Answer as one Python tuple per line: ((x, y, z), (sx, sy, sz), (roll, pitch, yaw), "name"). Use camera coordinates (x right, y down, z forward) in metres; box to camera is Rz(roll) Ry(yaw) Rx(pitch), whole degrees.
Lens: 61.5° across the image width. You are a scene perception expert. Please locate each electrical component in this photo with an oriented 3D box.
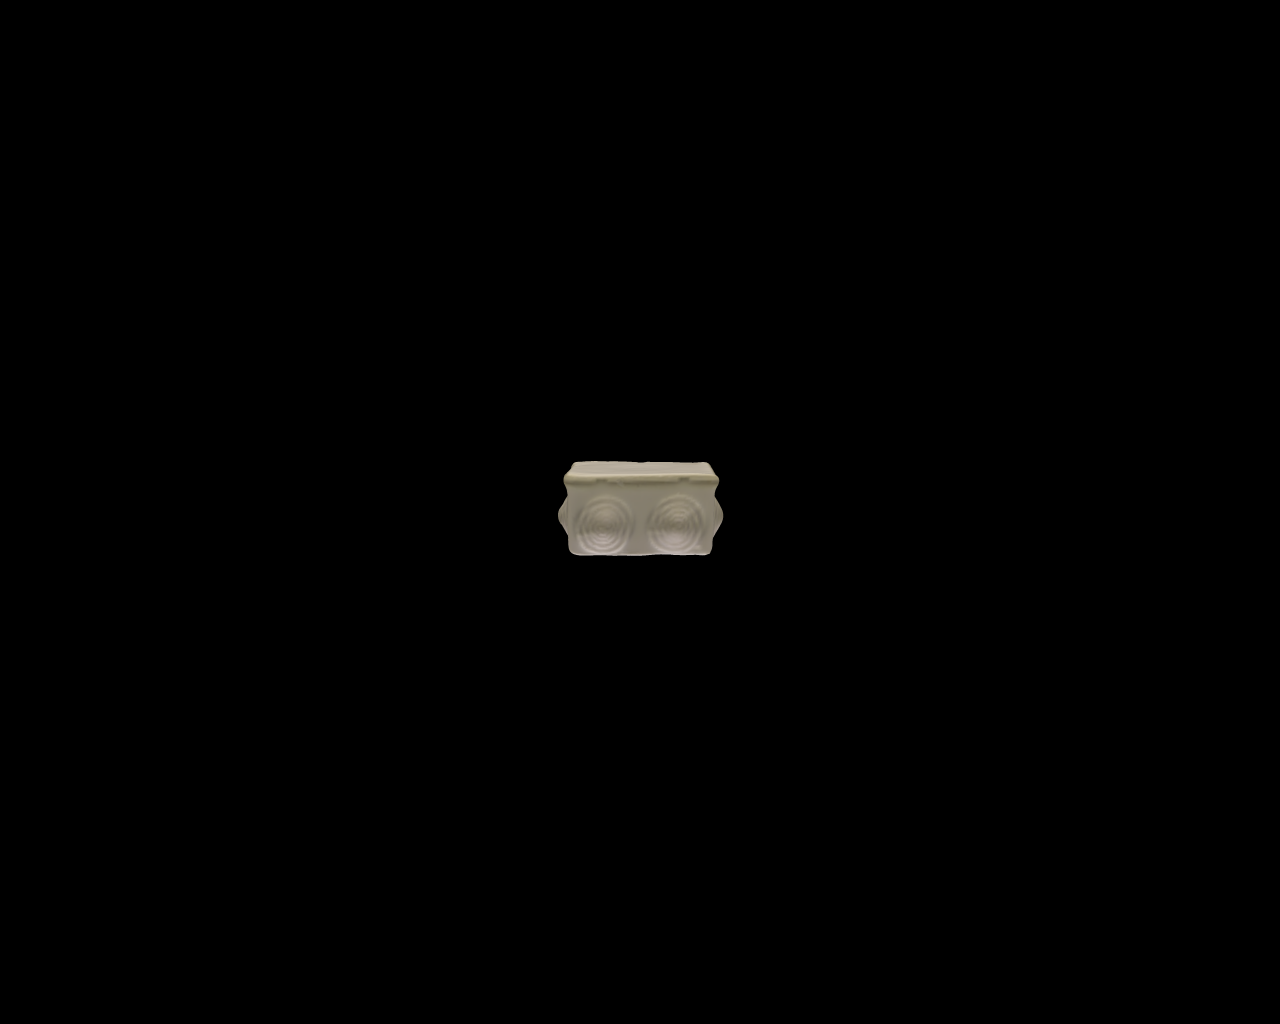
((0.001, -0.003, 0.650), (0.100, 0.048, 0.100), (0, 8, 0), "electrical component")
